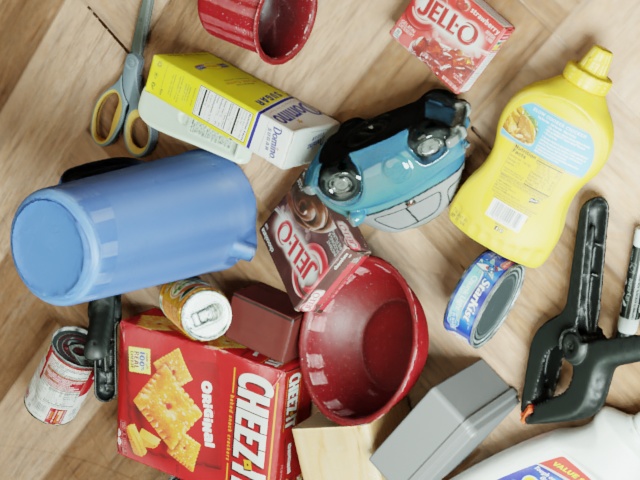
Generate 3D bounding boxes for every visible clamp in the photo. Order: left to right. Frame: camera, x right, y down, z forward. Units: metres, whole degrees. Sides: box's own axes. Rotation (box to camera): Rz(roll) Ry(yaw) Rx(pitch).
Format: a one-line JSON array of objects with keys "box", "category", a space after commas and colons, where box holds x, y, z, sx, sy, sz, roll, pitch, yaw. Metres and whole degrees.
[{"box": [-0.236, 0.080, 1.164, 0.120, 0.039, 0.171, 114, 154, -65], "category": "clamp"}, {"box": [0.232, 0.092, 0.902, 0.165, 0.036, 0.210, 60, 138, 48], "category": "clamp"}]

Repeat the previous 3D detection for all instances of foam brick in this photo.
[{"box": [-0.049, 0.084, 1.098, 0.078, 0.052, 0.051, 22, 112, 27], "category": "foam brick"}]

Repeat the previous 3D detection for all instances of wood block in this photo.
[{"box": [0.052, 0.269, 1.054, 0.090, 0.090, 0.206, -9, 96, 32], "category": "wood block"}]

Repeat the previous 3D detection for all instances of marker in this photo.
[{"box": [0.268, 0.048, 0.912, 0.020, 0.020, 0.121, 15, 109, 28], "category": "marker"}]

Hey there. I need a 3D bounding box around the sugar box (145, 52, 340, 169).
[{"box": [-0.075, -0.130, 1.040, 0.176, 0.093, 0.048, 28, 114, 23], "category": "sugar box"}]

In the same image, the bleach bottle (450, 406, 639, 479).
[{"box": [0.203, 0.218, 0.967, 0.251, 0.068, 0.102, -41, 79, 29], "category": "bleach bottle"}]

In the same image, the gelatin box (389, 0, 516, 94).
[{"box": [0.116, -0.186, 0.946, 0.089, 0.030, 0.073, 45, 120, 15], "category": "gelatin box"}]

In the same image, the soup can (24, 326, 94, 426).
[{"box": [-0.302, 0.162, 1.262, 0.068, 0.068, 0.102, 41, 119, 18], "category": "soup can"}]

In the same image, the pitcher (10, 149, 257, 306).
[{"box": [-0.187, -0.018, 1.046, 0.149, 0.242, 0.145, -13, 93, 32], "category": "pitcher"}]

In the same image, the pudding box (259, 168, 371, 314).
[{"box": [-0.007, 0.001, 1.035, 0.090, 0.039, 0.113, -52, 44, 29], "category": "pudding box"}]

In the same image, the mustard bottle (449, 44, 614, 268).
[{"box": [0.192, -0.077, 0.906, 0.096, 0.058, 0.192, 32, 116, 13], "category": "mustard bottle"}]

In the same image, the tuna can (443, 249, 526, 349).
[{"box": [0.146, 0.052, 0.949, 0.034, 0.085, 0.086, 31, 115, 24], "category": "tuna can"}]

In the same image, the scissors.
[{"box": [-0.189, -0.174, 1.147, 0.096, 0.016, 0.202, 42, 119, 15], "category": "scissors"}]

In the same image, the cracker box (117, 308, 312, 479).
[{"box": [-0.118, 0.180, 1.150, 0.214, 0.072, 0.164, 14, 108, 28], "category": "cracker box"}]

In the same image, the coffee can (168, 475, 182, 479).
[{"box": [-0.125, 0.336, 1.172, 0.103, 0.102, 0.140, 17, 109, 28], "category": "coffee can"}]

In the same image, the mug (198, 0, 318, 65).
[{"box": [-0.056, -0.233, 1.016, 0.082, 0.093, 0.117, 26, 83, 30], "category": "mug"}]

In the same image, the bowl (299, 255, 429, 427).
[{"box": [0.051, 0.097, 1.016, 0.162, 0.055, 0.162, -14, 71, 46], "category": "bowl"}]
